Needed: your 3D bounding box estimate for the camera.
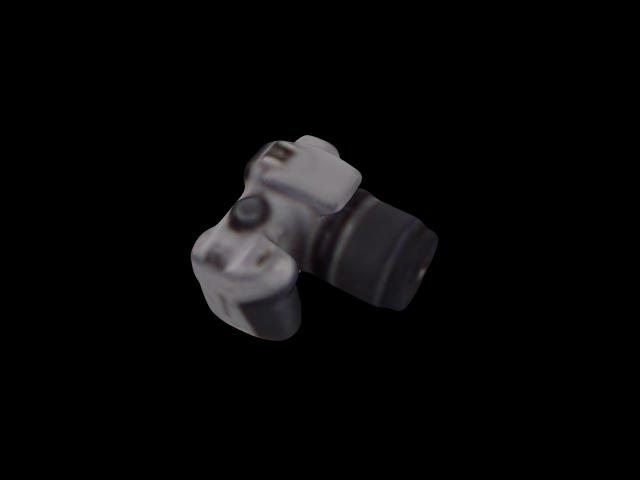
[{"bbox_3d":[0.004,0.001,0.400,0.136,0.101,0.143,26,60,17],"label":"camera"}]
